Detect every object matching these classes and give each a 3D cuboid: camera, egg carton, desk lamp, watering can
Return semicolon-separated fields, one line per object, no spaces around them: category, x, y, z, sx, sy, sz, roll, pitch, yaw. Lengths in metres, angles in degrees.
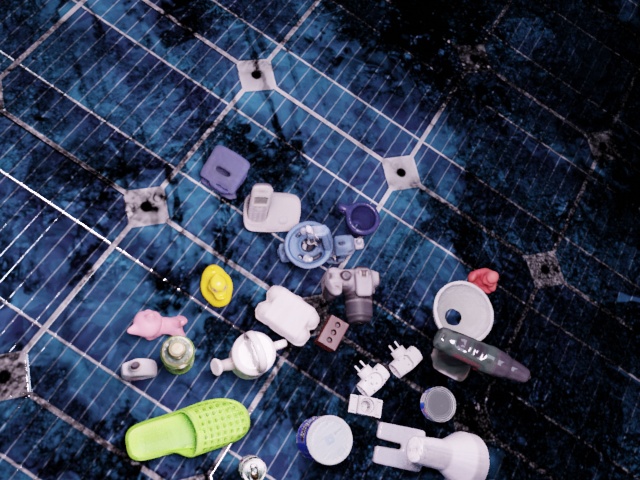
camera;0.083;0.140;1.445;0.143;0.100;0.137;2;72;-12
egg carton;-0.079;0.185;1.410;0.150;0.069;0.107;34;68;-1
desk lamp;0.250;0.490;1.311;0.203;0.213;0.118;14;70;-8
watering can;-0.158;0.264;1.299;0.173;0.194;0.101;-40;85;-21

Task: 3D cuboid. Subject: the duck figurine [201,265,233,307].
duck figurine;-0.249;0.106;1.387;0.078;0.086;0.104;-14;76;-17

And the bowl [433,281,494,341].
bowl;0.364;0.196;1.507;0.167;0.074;0.167;4;72;-12

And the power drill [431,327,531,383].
power drill;0.369;0.293;1.405;0.229;0.208;0.076;27;69;-3

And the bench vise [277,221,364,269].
bench vise;0.008;-0.006;1.411;0.208;0.219;0.121;-20;78;-18

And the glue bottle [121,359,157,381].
glue bottle;-0.398;0.281;1.249;0.078;0.173;0.037;-8;74;-15

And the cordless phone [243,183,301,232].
cordless phone;-0.115;-0.089;1.428;0.148;0.185;0.094;-3;73;-14

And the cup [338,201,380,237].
cup;0.091;-0.051;1.512;0.118;0.095;0.092;28;69;-3

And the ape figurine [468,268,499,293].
ape figurine;0.448;0.106;1.546;0.076;0.092;0.078;-38;84;-21

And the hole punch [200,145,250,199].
hole punch;-0.244;-0.174;1.476;0.108;0.091;0.101;31;68;-2

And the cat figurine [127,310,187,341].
cat figurine;-0.371;0.194;1.313;0.128;0.117;0.067;3;72;-12
